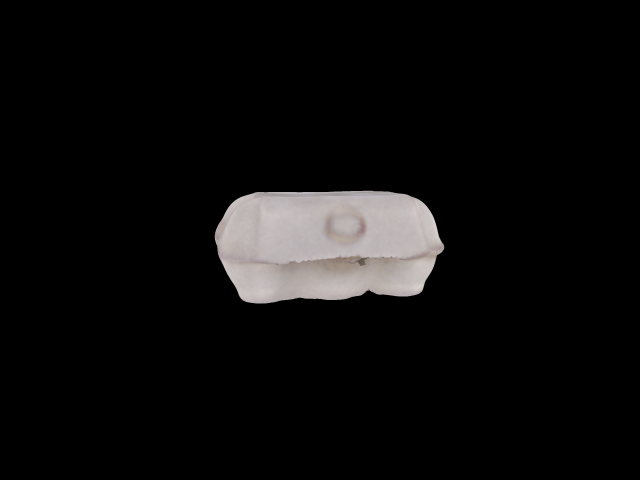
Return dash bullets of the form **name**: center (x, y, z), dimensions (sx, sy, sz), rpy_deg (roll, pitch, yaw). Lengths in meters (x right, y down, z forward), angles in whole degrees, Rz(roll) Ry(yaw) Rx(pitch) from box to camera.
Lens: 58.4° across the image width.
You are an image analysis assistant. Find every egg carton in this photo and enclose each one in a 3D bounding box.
- **egg carton**: center (0.004, 0.001, 0.400), dimensions (0.150, 0.069, 0.107), rpy_deg (-2, 7, -13)
